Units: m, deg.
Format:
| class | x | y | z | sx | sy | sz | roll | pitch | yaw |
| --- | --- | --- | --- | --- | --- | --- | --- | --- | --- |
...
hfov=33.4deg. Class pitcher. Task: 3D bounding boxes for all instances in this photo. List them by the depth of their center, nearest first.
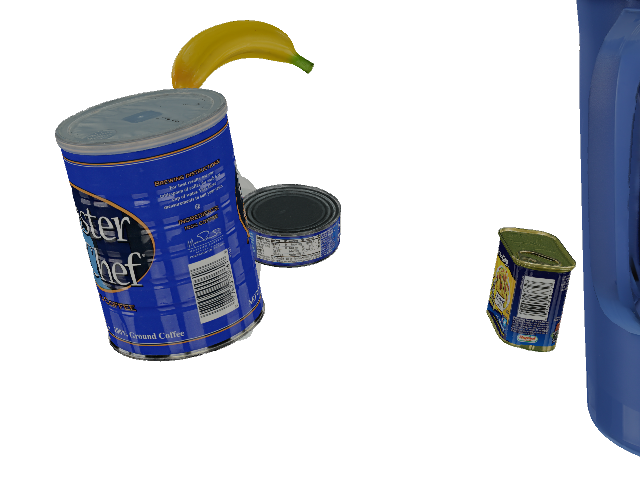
| class | x | y | z | sx | sy | sz | roll | pitch | yaw |
| --- | --- | --- | --- | --- | --- | --- | --- | --- | --- |
| pitcher | 0.185 | -0.011 | 0.528 | 0.149 | 0.243 | 0.145 | -4 | 19 | -3 |

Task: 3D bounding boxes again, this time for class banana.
| class | x | y | z | sx | sy | sz | roll | pitch | yaw |
| --- | --- | --- | --- | --- | --- | --- | --- | --- | --- |
| banana | -0.085 | -0.183 | 1.039 | 0.070 | 0.037 | 0.197 | 43 | 38 | 21 |

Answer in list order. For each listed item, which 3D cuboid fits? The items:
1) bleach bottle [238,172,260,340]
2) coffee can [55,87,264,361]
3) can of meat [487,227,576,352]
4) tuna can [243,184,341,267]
| class | x | y | z | sx | sy | sz | roll | pitch | yaw |
| --- | --- | --- | --- | --- | --- | --- | --- | --- | --- |
| bleach bottle | -0.113 | 0.003 | 1.123 | 0.102 | 0.068 | 0.251 | -2 | 37 | 1 |
| coffee can | -0.096 | -0.012 | 0.658 | 0.103 | 0.140 | 0.103 | -8 | 23 | 3 |
| can of meat | 0.190 | 0.044 | 0.977 | 0.057 | 0.084 | 0.102 | 6 | 18 | -4 |
| tuna can | -0.026 | -0.013 | 0.880 | 0.086 | 0.034 | 0.086 | 0 | 30 | 0 |
